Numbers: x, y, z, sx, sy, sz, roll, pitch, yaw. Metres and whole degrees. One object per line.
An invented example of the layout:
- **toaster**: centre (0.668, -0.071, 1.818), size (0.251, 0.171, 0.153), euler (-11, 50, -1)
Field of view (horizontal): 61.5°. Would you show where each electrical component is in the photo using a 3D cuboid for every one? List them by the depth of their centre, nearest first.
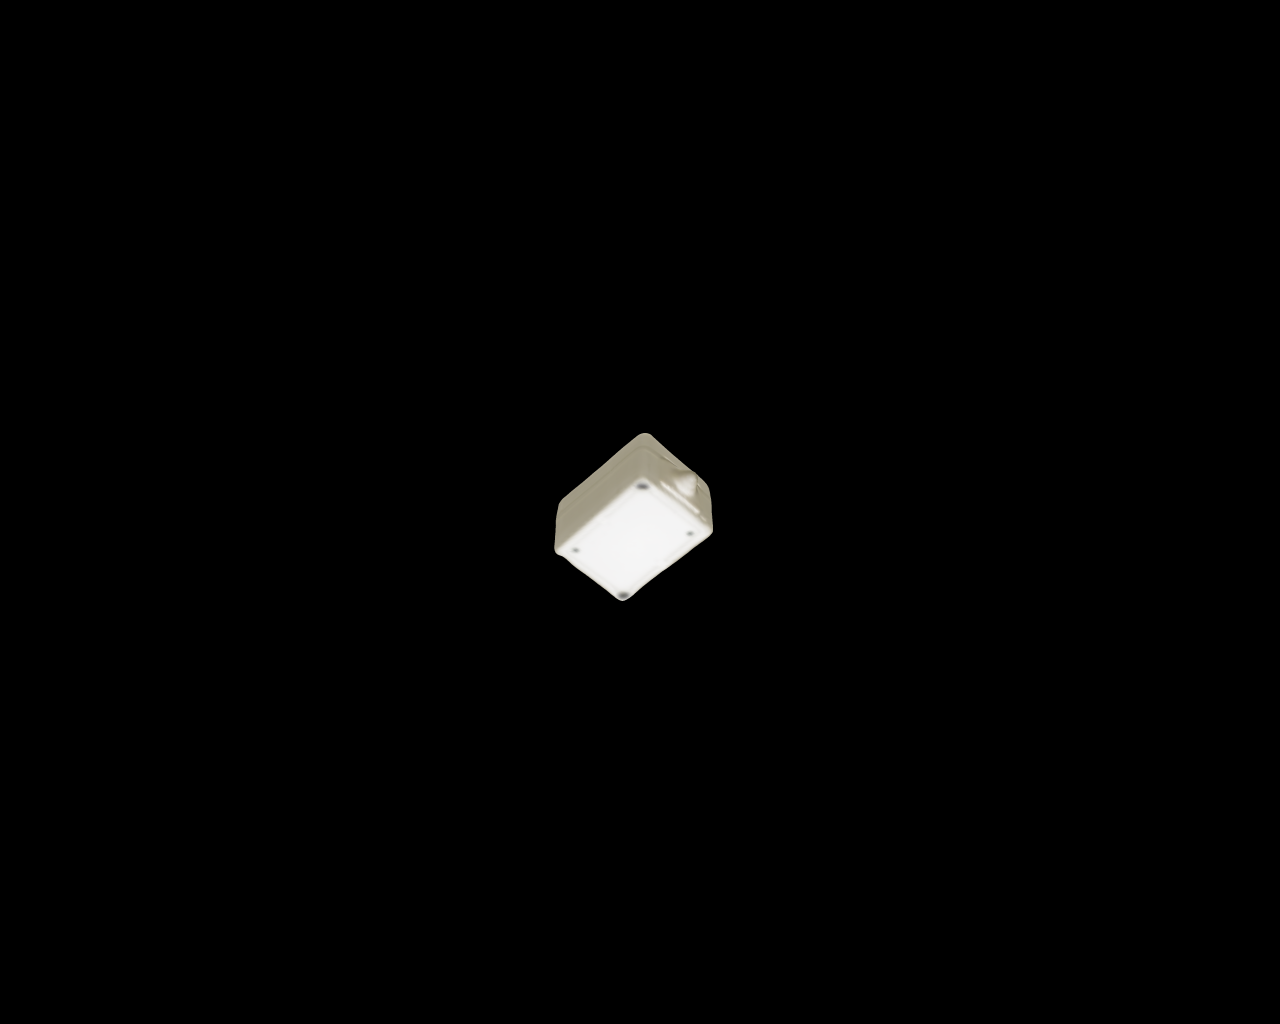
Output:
- **electrical component**: centre (0.001, -0.003, 0.650), size (0.061, 0.061, 0.096), euler (39, -62, -25)
